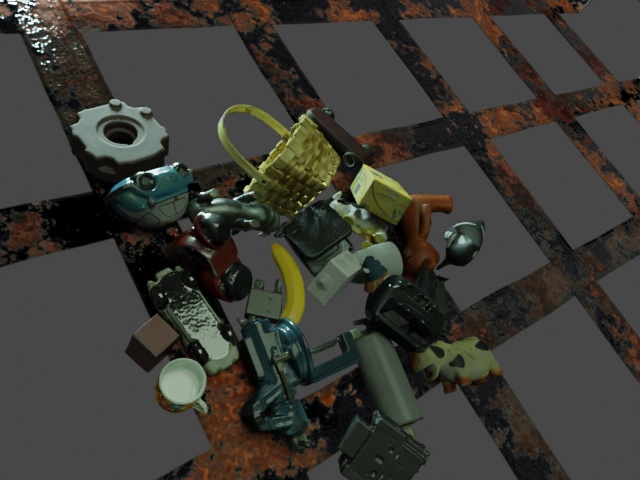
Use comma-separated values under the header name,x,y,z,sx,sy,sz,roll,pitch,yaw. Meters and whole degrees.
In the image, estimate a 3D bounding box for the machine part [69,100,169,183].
name,x,y,z,sx,sy,sz,roll,pitch,yaw
machine part,-0.374,-0.186,1.009,0.179,0.056,0.179,11,50,-14

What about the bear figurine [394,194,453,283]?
name,x,y,z,sx,sy,sz,roll,pitch,yaw
bear figurine,0.229,-0.001,1.177,0.132,0.120,0.196,6,59,-29

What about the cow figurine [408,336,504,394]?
name,x,y,z,sx,sy,sz,roll,pitch,yaw
cow figurine,0.256,0.231,1.058,0.195,0.085,0.127,-1,58,-32

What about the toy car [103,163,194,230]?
name,x,y,z,sx,sy,sz,roll,pitch,yaw
toy car,-0.296,-0.071,0.969,0.161,0.109,0.103,-27,97,-49

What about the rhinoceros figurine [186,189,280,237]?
name,x,y,z,sx,sy,sz,roll,pitch,yaw
rhinoceros figurine,-0.154,-0.043,1.009,0.190,0.112,0.073,3,73,-39

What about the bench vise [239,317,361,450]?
name,x,y,z,sx,sy,sz,roll,pitch,yaw
bench vise,-0.022,0.219,0.900,0.240,0.128,0.224,-18,69,-28

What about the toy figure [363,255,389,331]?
name,x,y,z,sx,sy,sz,roll,pitch,yaw
toy figure,0.113,0.102,1.038,0.058,0.154,0.064,-9,19,-6

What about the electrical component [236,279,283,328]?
name,x,y,z,sx,sy,sz,roll,pitch,yaw
electrical component,-0.108,0.118,0.963,0.078,0.045,0.102,8,58,-13

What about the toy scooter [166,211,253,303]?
name,x,y,z,sx,sy,sz,roll,pitch,yaw
toy scooter,-0.197,0.027,0.925,0.135,0.183,0.075,7,40,29

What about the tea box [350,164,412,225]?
name,x,y,z,sx,sy,sz,roll,pitch,yaw
tea box,0.129,-0.102,1.169,0.098,0.068,0.170,27,16,-13

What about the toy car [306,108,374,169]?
name,x,y,z,sx,sy,sz,roll,pitch,yaw
toy car,0.043,-0.239,1.278,0.202,0.053,0.089,44,39,10

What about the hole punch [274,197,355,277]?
name,x,y,z,sx,sy,sz,roll,pitch,yaw
hole punch,-0.002,-0.003,1.068,0.142,0.092,0.116,-36,58,-10

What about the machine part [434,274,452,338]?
name,x,y,z,sx,sy,sz,roll,pitch,yaw
machine part,0.242,0.135,1.146,0.084,0.039,0.139,19,54,-8

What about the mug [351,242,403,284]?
name,x,y,z,sx,sy,sz,roll,pitch,yaw
mug,0.107,0.064,1.102,0.107,0.081,0.109,-9,74,-20

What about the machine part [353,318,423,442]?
name,x,y,z,sx,sy,sz,roll,pitch,yaw
machine part,0.120,0.255,0.977,0.079,0.079,0.243,-6,62,-31

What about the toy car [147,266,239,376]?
name,x,y,z,sx,sy,sz,roll,pitch,yaw
toy car,-0.212,0.132,0.899,0.073,0.056,0.202,-31,76,-32

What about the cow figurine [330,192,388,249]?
name,x,y,z,sx,sy,sz,roll,pitch,yaw
cow figurine,0.067,-0.053,1.157,0.167,0.068,0.098,29,45,-12

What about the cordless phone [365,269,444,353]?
name,x,y,z,sx,sy,sz,roll,pitch,yaw
cordless phone,0.172,0.103,1.010,0.146,0.089,0.184,39,43,-15

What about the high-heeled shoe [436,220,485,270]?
name,x,y,z,sx,sy,sz,roll,pitch,yaw
high-heeled shoe,0.349,-0.012,1.228,0.086,0.145,0.249,45,52,4

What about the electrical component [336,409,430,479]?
name,x,y,z,sx,sy,sz,roll,pitch,yaw
electrical component,0.094,0.350,0.880,0.134,0.058,0.115,36,85,-2
